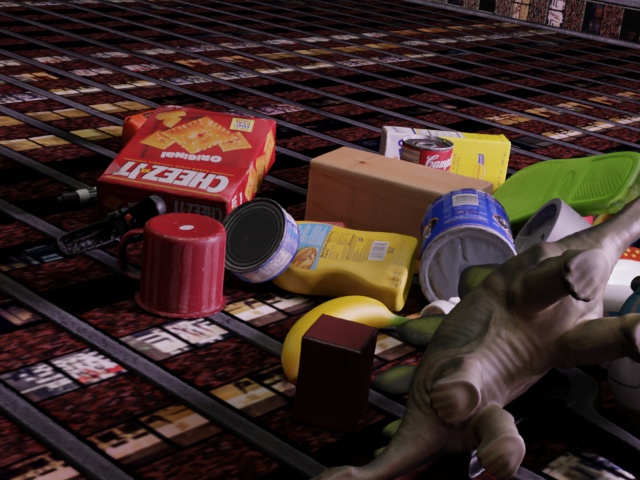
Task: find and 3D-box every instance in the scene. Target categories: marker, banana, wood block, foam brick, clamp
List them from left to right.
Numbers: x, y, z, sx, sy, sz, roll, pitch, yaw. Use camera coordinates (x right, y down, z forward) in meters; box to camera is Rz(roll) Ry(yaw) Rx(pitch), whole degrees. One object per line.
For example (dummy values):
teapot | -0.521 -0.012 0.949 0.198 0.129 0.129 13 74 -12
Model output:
marker | -0.278 -0.058 1.340 0.020 0.020 0.120 23 27 40
clamp | -0.223 -0.011 1.149 0.120 0.039 0.171 -18 -2 -9
banana | 0.013 0.086 0.996 0.070 0.037 0.197 16 22 32
foam brick | 0.013 0.110 0.873 0.053 0.078 0.051 14 21 15
wood block | 0.095 -0.043 1.302 0.206 0.090 0.090 17 23 27
clamp | 0.183 0.144 0.888 0.164 0.036 0.210 2 21 -4

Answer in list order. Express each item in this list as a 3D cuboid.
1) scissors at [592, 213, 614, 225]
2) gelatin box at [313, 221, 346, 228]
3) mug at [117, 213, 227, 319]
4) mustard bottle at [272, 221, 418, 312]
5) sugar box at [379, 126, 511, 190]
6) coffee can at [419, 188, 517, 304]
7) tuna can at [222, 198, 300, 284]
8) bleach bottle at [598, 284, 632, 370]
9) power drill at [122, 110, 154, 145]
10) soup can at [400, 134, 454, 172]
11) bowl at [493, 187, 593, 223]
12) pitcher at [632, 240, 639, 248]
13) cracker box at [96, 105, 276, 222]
scissors | 0.304 0.024 1.270 0.096 0.016 0.201 -17 21 44
gelatin box | -0.008 0.002 1.235 0.089 0.030 0.073 2 20 -13
mug | -0.148 0.021 1.066 0.117 0.081 0.093 12 21 15
mustard bottle | 0.003 0.021 1.137 0.192 0.058 0.096 10 40 12
sugar box | 0.170 -0.104 1.487 0.176 0.093 0.048 2 20 -8
coffee can | 0.158 0.012 1.146 0.103 0.103 0.140 7 20 4
tuna can | -0.064 0.001 1.105 0.086 0.086 0.033 23 -12 40
bleach bottle | 0.308 0.094 0.998 0.251 0.102 0.068 7 27 22
power drill | -0.196 -0.134 1.522 0.188 0.057 0.184 24 29 37
soup can | 0.135 -0.081 1.396 0.068 0.102 0.068 5 20 -2
bowl | 0.293 -0.046 1.418 0.162 0.055 0.162 5 20 -2
pitcher | 0.436 -0.039 1.161 0.148 0.243 0.145 -20 35 -40
cracker box | -0.159 -0.087 1.316 0.164 0.072 0.213 9 33 9
